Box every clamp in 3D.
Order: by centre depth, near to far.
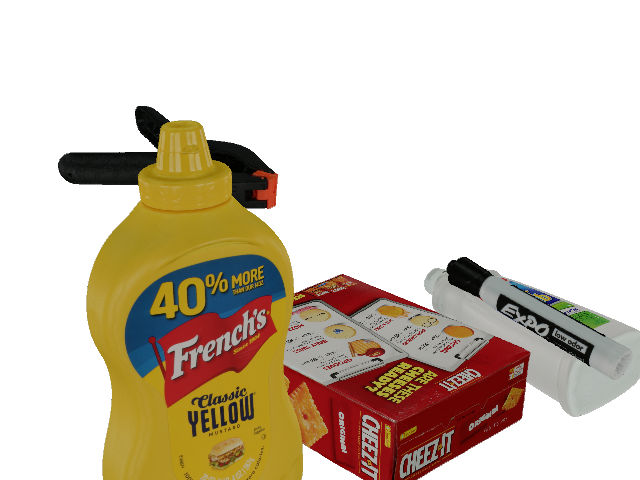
[{"bbox_3d":[-0.118,-0.057,0.846,0.172,0.039,0.120,21,43,29],"label":"clamp"}]

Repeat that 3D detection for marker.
[{"bbox_3d":[0.119,0.041,0.601,0.121,0.020,0.020,32,21,37],"label":"marker"}]

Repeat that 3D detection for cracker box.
[{"bbox_3d":[0.035,0.108,0.872,0.163,0.072,0.214,-19,29,-40],"label":"cracker box"}]

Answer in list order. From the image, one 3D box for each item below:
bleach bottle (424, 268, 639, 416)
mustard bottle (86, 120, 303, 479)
[{"bbox_3d":[0.186,0.081,1.041,0.102,0.068,0.251,-20,28,-29],"label":"bleach bottle"},{"bbox_3d":[-0.057,0.040,0.492,0.096,0.192,0.058,-12,22,-27],"label":"mustard bottle"}]
